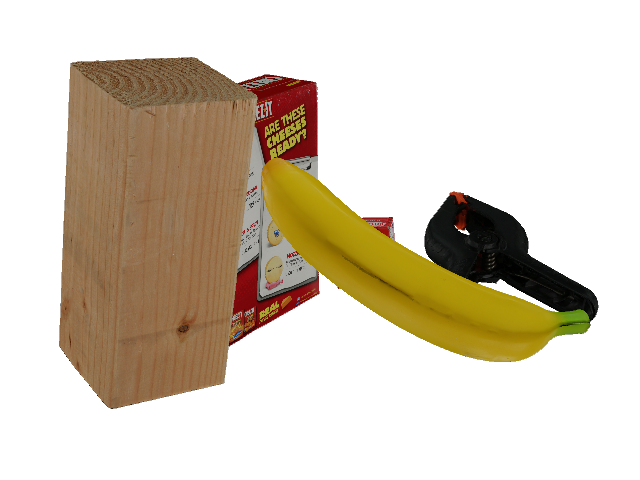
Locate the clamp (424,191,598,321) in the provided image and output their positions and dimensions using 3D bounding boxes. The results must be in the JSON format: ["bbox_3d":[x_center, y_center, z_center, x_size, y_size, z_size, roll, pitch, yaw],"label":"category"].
[{"bbox_3d":[0.134,0.016,0.798,0.120,0.039,0.171,5,34,-3],"label":"clamp"}]

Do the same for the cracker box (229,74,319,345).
[{"bbox_3d":[-0.075,-0.026,0.958,0.072,0.214,0.163,15,28,35],"label":"cracker box"}]

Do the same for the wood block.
[{"bbox_3d":[-0.110,-0.007,0.698,0.090,0.206,0.090,-9,30,-34],"label":"wood block"}]

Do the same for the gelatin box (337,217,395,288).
[{"bbox_3d":[0.054,0.016,1.290,0.073,0.089,0.030,0,29,15],"label":"gelatin box"}]

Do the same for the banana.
[{"bbox_3d":[0.037,0.013,0.549,0.198,0.037,0.069,30,22,19],"label":"banana"}]
